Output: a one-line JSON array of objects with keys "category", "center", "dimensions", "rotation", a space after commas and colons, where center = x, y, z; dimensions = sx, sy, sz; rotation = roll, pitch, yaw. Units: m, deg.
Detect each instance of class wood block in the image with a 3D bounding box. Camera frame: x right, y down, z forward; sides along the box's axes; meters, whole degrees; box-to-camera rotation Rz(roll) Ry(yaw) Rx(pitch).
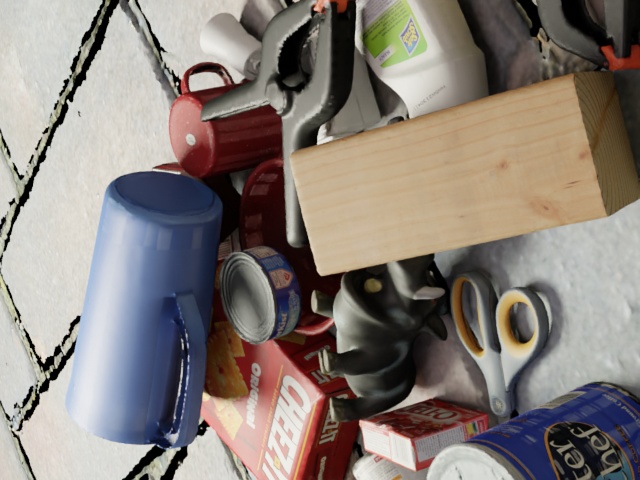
[{"category": "wood block", "center": [0.095, -0.044, 0.719], "dimensions": [0.206, 0.090, 0.090], "rotation": [-13, 92, 31]}]

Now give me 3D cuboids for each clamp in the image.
[{"category": "clamp", "center": [-0.019, -0.105, 0.846], "dimensions": [0.165, 0.036, 0.210], "rotation": [58, 139, 19]}, {"category": "clamp", "center": [0.156, -0.180, 0.695], "dimensions": [0.120, 0.039, 0.171], "rotation": [-35, 68, 59]}]

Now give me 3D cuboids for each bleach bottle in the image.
[{"category": "bleach bottle", "center": [0.056, -0.173, 0.810], "dimensions": [0.103, 0.067, 0.251], "rotation": [-36, 76, 52]}]

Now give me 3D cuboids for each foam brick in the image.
[{"category": "foam brick", "center": [-0.113, -0.035, 1.056], "dimensions": [0.053, 0.051, 0.078], "rotation": [-43, 92, 18]}]

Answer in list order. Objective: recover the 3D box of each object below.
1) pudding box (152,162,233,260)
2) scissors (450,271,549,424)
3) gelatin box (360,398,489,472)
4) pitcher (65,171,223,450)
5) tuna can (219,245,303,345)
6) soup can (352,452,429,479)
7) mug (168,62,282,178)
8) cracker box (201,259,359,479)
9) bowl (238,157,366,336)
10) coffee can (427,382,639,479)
[{"category": "pudding box", "center": [-0.136, -0.024, 1.135], "dimensions": [0.090, 0.039, 0.113], "rotation": [12, 110, 50]}, {"category": "scissors", "center": [0.154, 0.118, 0.825], "dimensions": [0.096, 0.016, 0.202], "rotation": [-16, 93, 51]}, {"category": "gelatin box", "center": [0.084, 0.156, 0.869], "dimensions": [0.089, 0.073, 0.030], "rotation": [3, 104, 65]}, {"category": "pitcher", "center": [-0.156, 0.068, 1.005], "dimensions": [0.149, 0.145, 0.243], "rotation": [16, 115, 6]}, {"category": "tuna can", "center": [-0.054, 0.049, 0.961], "dimensions": [0.086, 0.033, 0.086], "rotation": [22, 119, 47]}, {"category": "soup can", "center": [0.081, 0.225, 0.917], "dimensions": [0.102, 0.068, 0.069], "rotation": [57, 141, 23]}, {"category": "mug", "center": [-0.093, -0.115, 1.009], "dimensions": [0.093, 0.081, 0.117], "rotation": [-31, 78, 53]}, {"category": "cracker box", "center": [-0.055, 0.141, 1.060], "dimensions": [0.214, 0.071, 0.164], "rotation": [41, 132, 36]}, {"category": "bowl", "center": [-0.006, 0.001, 0.959], "dimensions": [0.162, 0.055, 0.162], "rotation": [23, 120, 47]}, {"category": "coffee can", "center": [0.158, 0.167, 0.732], "dimensions": [0.103, 0.140, 0.103], "rotation": [23, 120, 47]}]
